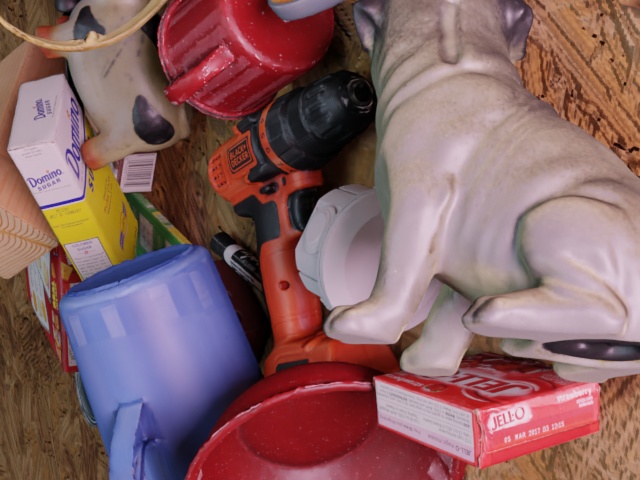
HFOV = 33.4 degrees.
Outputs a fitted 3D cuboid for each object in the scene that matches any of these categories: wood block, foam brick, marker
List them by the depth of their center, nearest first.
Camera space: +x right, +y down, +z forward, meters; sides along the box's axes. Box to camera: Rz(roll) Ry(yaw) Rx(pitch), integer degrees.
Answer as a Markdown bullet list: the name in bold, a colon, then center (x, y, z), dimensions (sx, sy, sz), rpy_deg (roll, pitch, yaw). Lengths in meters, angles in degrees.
- **marker**: center (-0.052, 0.022, 0.805), dimensions (0.121, 0.020, 0.020), rpy_deg (35, 129, 52)
- **foam brick**: center (-0.080, 0.060, 0.835), dimensions (0.078, 0.052, 0.051), rpy_deg (57, 144, 35)
- **wood block**: center (-0.285, -0.082, 1.015), dimensions (0.090, 0.090, 0.206), rpy_deg (-28, 40, 35)

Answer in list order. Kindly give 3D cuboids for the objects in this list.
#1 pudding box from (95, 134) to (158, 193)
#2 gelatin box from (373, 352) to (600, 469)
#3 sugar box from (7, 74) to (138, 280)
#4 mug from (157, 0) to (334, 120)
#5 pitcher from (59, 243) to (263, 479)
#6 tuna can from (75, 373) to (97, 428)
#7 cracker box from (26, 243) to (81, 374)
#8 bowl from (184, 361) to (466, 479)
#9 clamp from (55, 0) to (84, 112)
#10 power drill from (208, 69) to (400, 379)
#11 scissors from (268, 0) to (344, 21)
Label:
- **pudding box**: center (-0.177, -0.113, 0.976), dimensions (0.090, 0.039, 0.114), rpy_deg (58, 142, 40)
- **gelatin box**: center (0.080, 0.080, 0.522), dimensions (0.089, 0.073, 0.030), rpy_deg (7, 104, 61)
- **sugar box**: center (-0.205, -0.043, 0.909), dimensions (0.093, 0.048, 0.176), rpy_deg (-97, -6, -46)
- **mug**: center (-0.051, -0.124, 0.667), dimensions (0.093, 0.117, 0.082), rpy_deg (53, 148, -11)
- **pitcher**: center (-0.090, 0.134, 0.724), dimensions (0.149, 0.144, 0.243), rpy_deg (3, 114, 66)
- **tuna can**: center (-0.244, 0.163, 1.188), dimensions (0.086, 0.033, 0.086), rpy_deg (27, 122, 56)
- **cracker box**: center (-0.261, 0.018, 1.120), dimensions (0.214, 0.072, 0.164), rpy_deg (-141, 48, -59)
- **bowl**: center (-0.001, 0.122, 0.614), dimensions (0.055, 0.162, 0.162), rpy_deg (-107, 23, -51)
- **clamp**: center (-0.227, -0.242, 0.985), dimensions (0.165, 0.036, 0.210), rpy_deg (114, 151, -67)
- **power drill**: center (-0.004, 0.001, 0.676), dimensions (0.185, 0.057, 0.187), rpy_deg (-24, 75, 61)
- **scissors**: center (0.058, -0.162, 0.537), dimensions (0.202, 0.096, 0.016), rpy_deg (-15, 127, 37)
